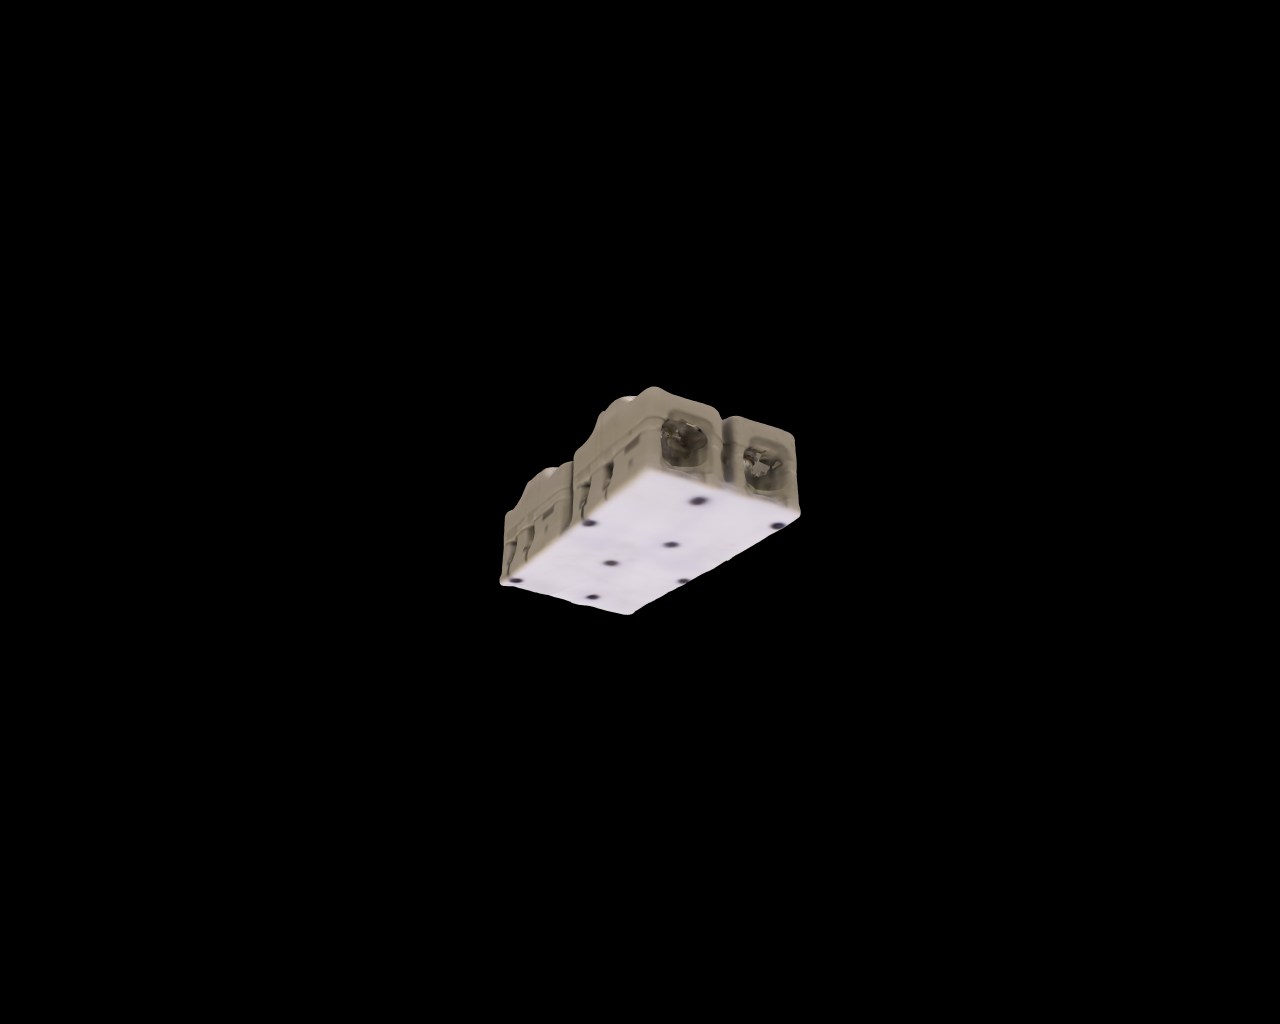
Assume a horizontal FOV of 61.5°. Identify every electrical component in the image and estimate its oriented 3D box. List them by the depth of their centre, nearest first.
[{"bbox_3d":[0.001,-0.003,0.650,0.105,0.060,0.186,15,-30,-28],"label":"electrical component"}]
